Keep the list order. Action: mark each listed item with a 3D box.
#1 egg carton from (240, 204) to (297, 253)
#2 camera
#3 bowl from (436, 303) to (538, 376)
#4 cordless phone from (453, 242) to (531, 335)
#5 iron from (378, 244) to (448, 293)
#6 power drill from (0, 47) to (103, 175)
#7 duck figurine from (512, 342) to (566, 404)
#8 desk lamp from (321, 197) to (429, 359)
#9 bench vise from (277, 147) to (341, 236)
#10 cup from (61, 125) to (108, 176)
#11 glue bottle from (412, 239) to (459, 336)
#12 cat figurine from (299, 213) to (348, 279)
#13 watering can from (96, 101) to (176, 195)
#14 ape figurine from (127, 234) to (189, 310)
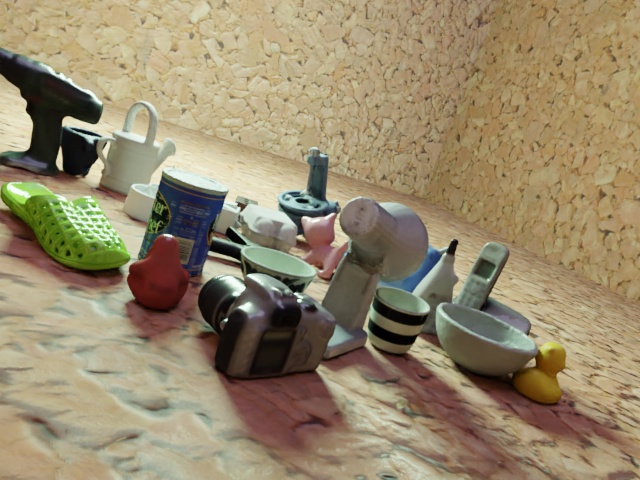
[{"bbox_3d":[-0.108,-0.022,1.189,0.107,0.069,0.150,15,13,-24],"label":"egg carton"},{"bbox_3d":[-0.072,0.087,0.687,0.144,0.101,0.136,8,17,-45],"label":"camera"},{"bbox_3d":[0.254,0.168,0.914,0.167,0.075,0.167,19,12,-4],"label":"bowl"},{"bbox_3d":[0.311,0.106,1.017,0.147,0.185,0.094,28,15,35],"label":"cordless phone"},{"bbox_3d":[0.142,0.035,1.167,0.257,0.141,0.119,27,14,30],"label":"iron"},{"bbox_3d":[-0.554,-0.243,1.115,0.230,0.208,0.075,14,13,-25],"label":"power drill"},{"bbox_3d":[0.351,0.202,0.897,0.077,0.086,0.105,29,15,36],"label":"duck figurine"},{"bbox_3d":[0.058,0.042,0.823,0.117,0.213,0.204,26,13,26],"label":"desk lamp"},{"bbox_3d":[-0.020,-0.108,1.353,0.121,0.220,0.208,23,12,16],"label":"bench vise"},{"bbox_3d":[-0.498,-0.179,1.196,0.092,0.095,0.117,11,15,-35],"label":"cup"},{"bbox_3d":[0.205,0.079,0.997,0.078,0.173,0.037,16,13,-19],"label":"glue bottle"},{"bbox_3d":[0.011,0.004,1.149,0.067,0.118,0.127,7,17,-46],"label":"cat figurine"},{"bbox_3d":[-0.389,-0.199,1.222,0.100,0.194,0.173,23,12,13],"label":"watering can"},{"bbox_3d":[-0.200,0.036,0.726,0.078,0.092,0.076,16,12,-16],"label":"ape figurine"}]
